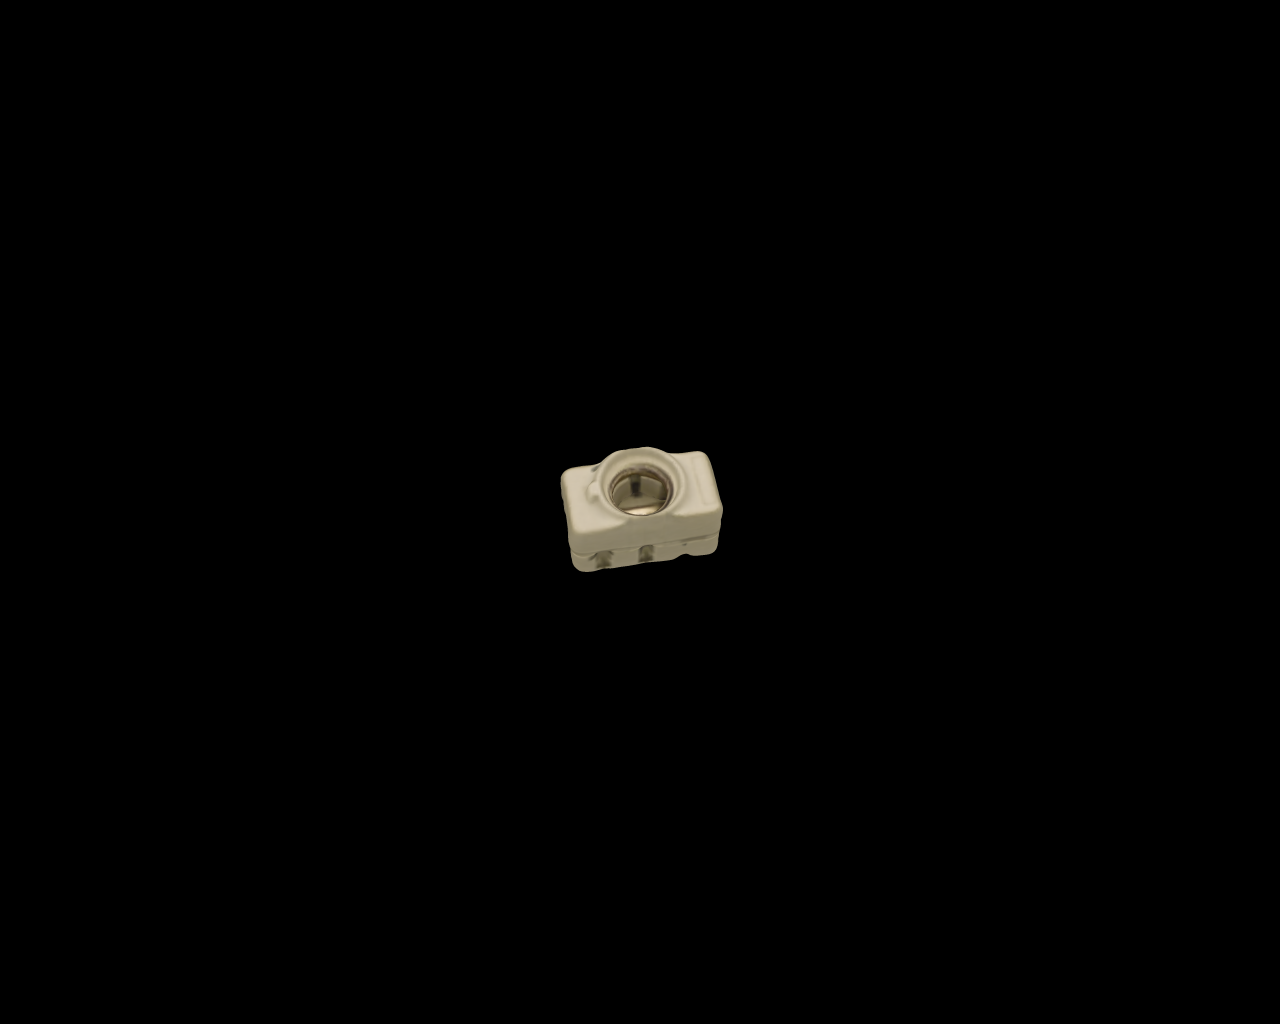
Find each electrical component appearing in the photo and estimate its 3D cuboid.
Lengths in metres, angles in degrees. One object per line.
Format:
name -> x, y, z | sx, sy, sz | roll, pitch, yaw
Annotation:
electrical component -> 0.001, -0.003, 0.650 | 0.089, 0.050, 0.055 | -8, -33, -5
